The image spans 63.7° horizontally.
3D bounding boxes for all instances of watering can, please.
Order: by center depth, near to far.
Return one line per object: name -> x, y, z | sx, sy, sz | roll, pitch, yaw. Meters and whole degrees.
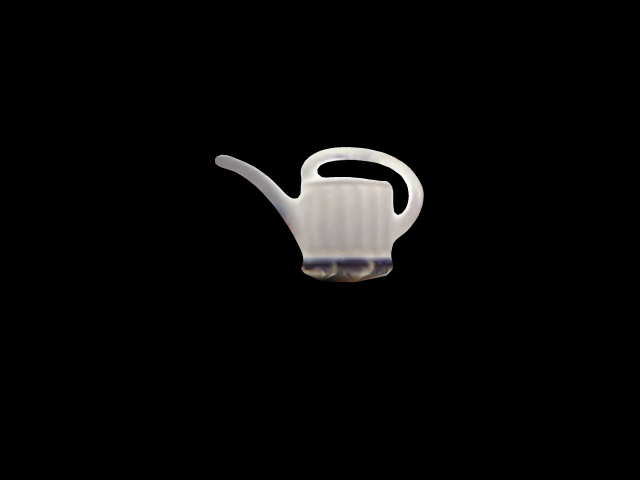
watering can -> 0.003, -0.043, 0.850 | 0.348, 0.225, 0.103 | 0, -4, -7
